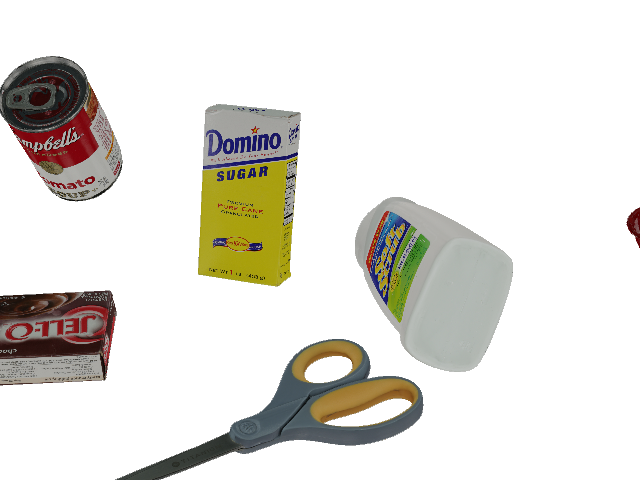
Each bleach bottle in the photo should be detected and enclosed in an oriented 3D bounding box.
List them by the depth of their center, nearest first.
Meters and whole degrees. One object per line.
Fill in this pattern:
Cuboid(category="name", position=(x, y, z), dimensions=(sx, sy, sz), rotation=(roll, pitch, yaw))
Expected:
Cuboid(category="bleach bottle", position=(0.074, 0.023, 0.884), dimensions=(0.068, 0.102, 0.251), rotation=(19, 6, -16))

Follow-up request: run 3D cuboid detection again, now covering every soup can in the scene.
Cuboid(category="soup can", position=(-0.198, -0.084, 0.822), dimensions=(0.068, 0.068, 0.102), rotation=(0, -29, 7))

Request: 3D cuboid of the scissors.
Cuboid(category="scissors", position=(-0.040, 0.101, 0.630), dimensions=(0.201, 0.016, 0.096), rotation=(-8, 33, -13))

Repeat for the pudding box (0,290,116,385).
Cuboid(category="pudding box", position=(-0.244, 0.087, 0.955), dimensions=(0.113, 0.039, 0.090), rotation=(-4, 33, -2))

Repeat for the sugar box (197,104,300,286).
Cuboid(category="sugar box", position=(-0.074, -0.047, 1.094), dimensions=(0.093, 0.176, 0.048), rotation=(7, 16, 16))

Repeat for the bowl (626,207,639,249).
Cuboid(category="bowl", position=(0.406, 0.007, 1.130), dimensions=(0.162, 0.055, 0.162), rotation=(-3, 23, 1))
